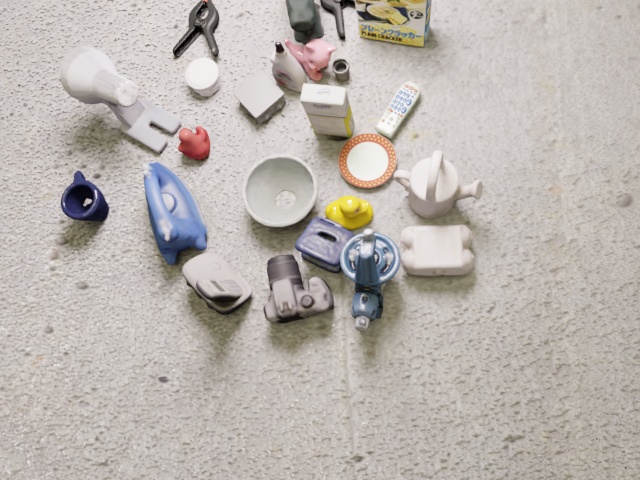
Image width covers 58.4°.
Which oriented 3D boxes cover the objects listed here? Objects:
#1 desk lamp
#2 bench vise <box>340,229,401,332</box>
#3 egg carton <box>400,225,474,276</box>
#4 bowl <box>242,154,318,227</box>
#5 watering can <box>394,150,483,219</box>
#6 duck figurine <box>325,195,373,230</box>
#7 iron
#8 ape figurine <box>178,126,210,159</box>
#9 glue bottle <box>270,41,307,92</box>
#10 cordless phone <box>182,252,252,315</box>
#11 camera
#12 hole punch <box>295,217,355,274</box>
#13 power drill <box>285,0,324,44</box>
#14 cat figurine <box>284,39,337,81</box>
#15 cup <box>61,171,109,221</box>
[{"bbox_3d":[-0.447,-0.321,1.289,0.203,0.214,0.118,30,82,13],"label":"desk lamp"},{"bbox_3d":[0.104,0.068,1.122,0.121,0.220,0.207,-11,76,5],"label":"bench vise"},{"bbox_3d":[0.243,0.022,1.193,0.150,0.069,0.107,-3,76,7],"label":"egg carton"},{"bbox_3d":[-0.084,-0.100,1.261,0.167,0.075,0.167,-2,77,7],"label":"bowl"},{"bbox_3d":[0.239,-0.117,1.161,0.172,0.194,0.101,-8,76,6],"label":"watering can"},{"bbox_3d":[0.060,-0.066,1.229,0.104,0.086,0.077,-2,77,7],"label":"duck figurine"},{"bbox_3d":[-0.345,-0.084,1.257,0.118,0.141,0.258,-25,75,1],"label":"iron"},{"bbox_3d":[-0.294,-0.228,1.310,0.078,0.092,0.076,-28,75,0],"label":"ape figurine"},{"bbox_3d":[-0.078,-0.393,1.278,0.078,0.173,0.037,20,80,12],"label":"glue bottle"},{"bbox_3d":[-0.228,0.082,1.180,0.147,0.185,0.094,39,85,14],"label":"cordless phone"},{"bbox_3d":[-0.055,0.096,1.198,0.143,0.101,0.137,-14,75,4],"label":"camera"},{"bbox_3d":[0.011,0.004,1.216,0.108,0.091,0.101,24,81,12],"label":"hole punch"},{"bbox_3d":[-0.044,-0.556,1.294,0.075,0.208,0.229,-10,76,6],"label":"power drill"},{"bbox_3d":[-0.024,-0.427,1.308,0.127,0.118,0.067,24,81,12],"label":"cat figurine"},{"bbox_3d":[-0.527,-0.092,1.307,0.091,0.095,0.118,-15,75,4],"label":"cup"}]
